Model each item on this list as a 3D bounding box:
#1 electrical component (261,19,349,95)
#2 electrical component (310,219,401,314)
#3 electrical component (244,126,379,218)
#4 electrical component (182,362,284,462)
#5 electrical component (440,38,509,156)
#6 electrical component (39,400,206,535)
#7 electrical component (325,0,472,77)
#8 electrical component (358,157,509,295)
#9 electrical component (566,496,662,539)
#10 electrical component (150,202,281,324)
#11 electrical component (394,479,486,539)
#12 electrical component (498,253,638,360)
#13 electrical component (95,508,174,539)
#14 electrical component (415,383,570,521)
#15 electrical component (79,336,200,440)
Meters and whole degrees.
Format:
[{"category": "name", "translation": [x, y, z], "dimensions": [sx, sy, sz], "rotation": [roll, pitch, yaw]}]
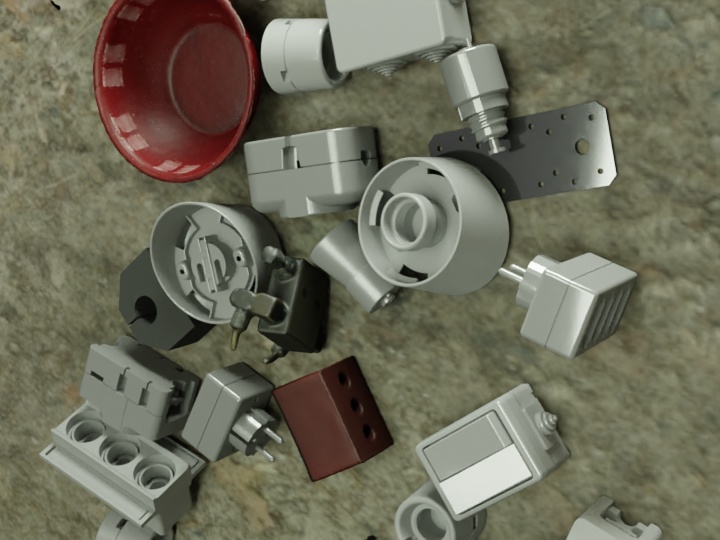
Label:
[{"category": "electrical component", "translation": [-0.038, -0.158, 0.790], "dimensions": [0.047, 0.055, 0.055], "rotation": [3, 99, 27]}, {"category": "electrical component", "translation": [0.000, 0.000, 0.801], "dimensions": [0.065, 0.044, 0.044], "rotation": [47, 118, 11]}, {"category": "electrical component", "translation": [-0.035, -0.071, 0.802], "dimensions": [0.095, 0.054, 0.059], "rotation": [-4, 96, 32]}, {"category": "electrical component", "translation": [-0.094, 0.126, 0.874], "dimensions": [0.077, 0.047, 0.065], "rotation": [34, 114, 22]}, {"category": "electrical component", "translation": [0.082, -0.117, 0.731], "dimensions": [0.040, 0.040, 0.078], "rotation": [-18, 89, 32]}, {"category": "electrical component", "translation": [-0.205, 0.173, 0.935], "dimensions": [0.121, 0.079, 0.063], "rotation": [27, 140, 25]}, {"category": "electrical component", "translation": [0.025, -0.189, 0.748], "dimensions": [0.100, 0.048, 0.099], "rotation": [-9, 92, 34]}, {"category": "electrical component", "translation": [0.050, -0.031, 0.762], "dimensions": [0.099, 0.064, 0.099], "rotation": [-1, 89, 39]}, {"category": "electrical component", "translation": [0.159, 0.209, 0.730], "dimensions": [0.050, 0.056, 0.089], "rotation": [29, 112, 24]}, {"category": "electrical component", "translation": [-0.113, -0.007, 0.853], "dimensions": [0.099, 0.064, 0.099], "rotation": [5, 100, 30]}, {"category": "electrical component", "translation": [0.058, 0.184, 0.792], "dimensions": [0.055, 0.047, 0.055], "rotation": [6, 101, 30]}, {"category": "electrical component", "translation": [0.127, 0.014, 0.701], "dimensions": [0.076, 0.083, 0.047], "rotation": [27, 111, 25]}, {"category": "electrical component", "translation": [-0.198, 0.239, 0.953], "dimensions": [0.047, 0.055, 0.055], "rotation": [21, 109, 23]}, {"category": "electrical component", "translation": [0.096, 0.125, 0.751], "dimensions": [0.096, 0.061, 0.061], "rotation": [-35, 79, 31]}, {"category": "electrical component", "translation": [-0.192, 0.104, 0.928], "dimensions": [0.089, 0.050, 0.055], "rotation": [27, 111, 25]}]
